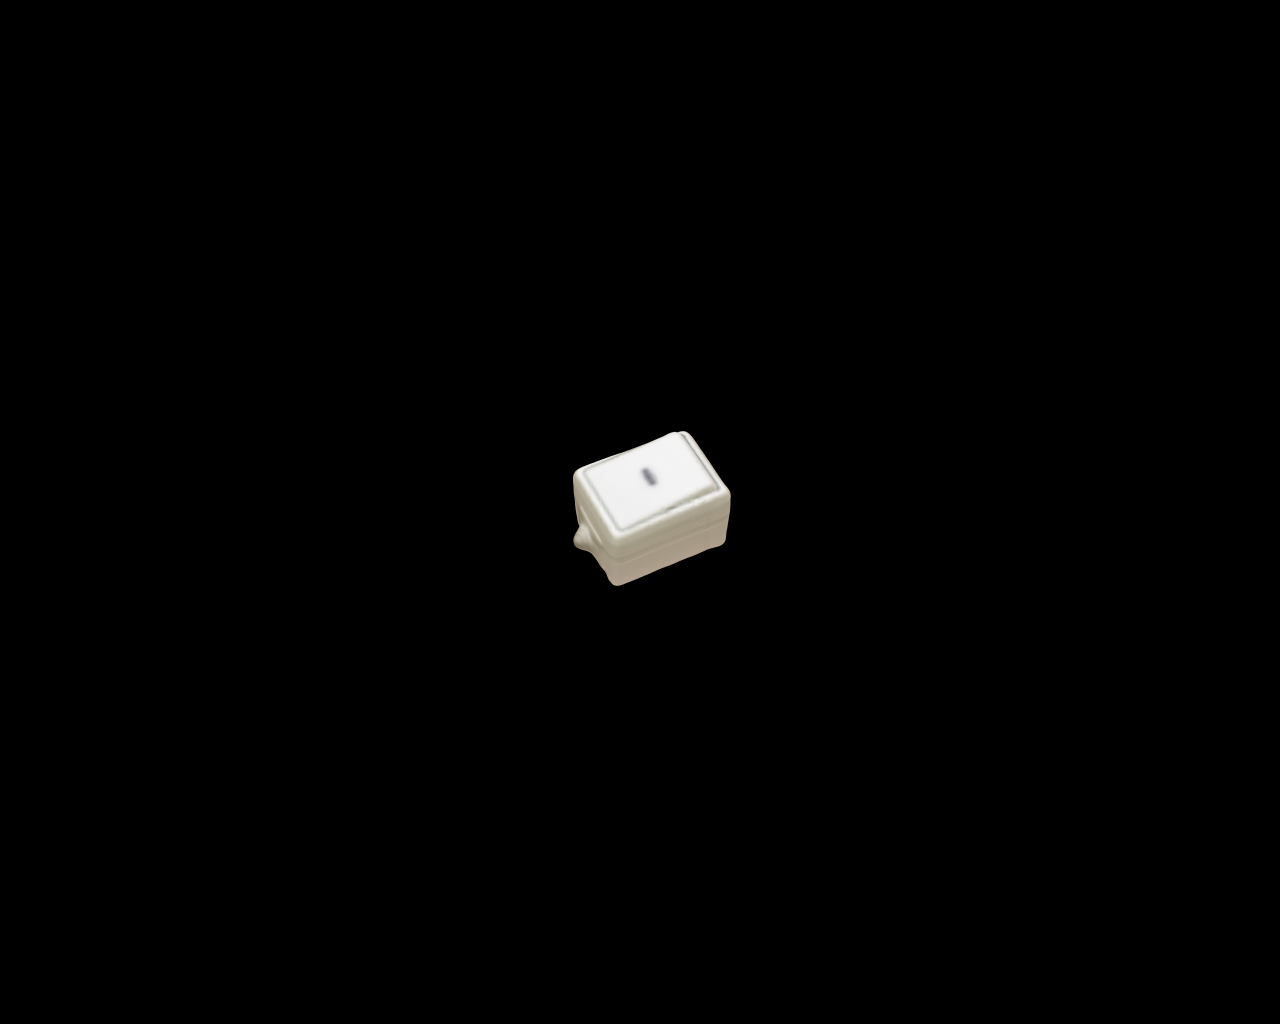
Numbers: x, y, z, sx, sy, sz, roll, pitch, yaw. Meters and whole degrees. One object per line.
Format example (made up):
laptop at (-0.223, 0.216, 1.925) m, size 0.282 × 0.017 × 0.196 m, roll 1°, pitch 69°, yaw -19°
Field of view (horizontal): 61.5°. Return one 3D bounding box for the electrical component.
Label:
electrical component at (0.001, -0.003, 0.650) m, size 0.096 × 0.062 × 0.061 m, roll -21°, pitch -34°, yaw -15°
